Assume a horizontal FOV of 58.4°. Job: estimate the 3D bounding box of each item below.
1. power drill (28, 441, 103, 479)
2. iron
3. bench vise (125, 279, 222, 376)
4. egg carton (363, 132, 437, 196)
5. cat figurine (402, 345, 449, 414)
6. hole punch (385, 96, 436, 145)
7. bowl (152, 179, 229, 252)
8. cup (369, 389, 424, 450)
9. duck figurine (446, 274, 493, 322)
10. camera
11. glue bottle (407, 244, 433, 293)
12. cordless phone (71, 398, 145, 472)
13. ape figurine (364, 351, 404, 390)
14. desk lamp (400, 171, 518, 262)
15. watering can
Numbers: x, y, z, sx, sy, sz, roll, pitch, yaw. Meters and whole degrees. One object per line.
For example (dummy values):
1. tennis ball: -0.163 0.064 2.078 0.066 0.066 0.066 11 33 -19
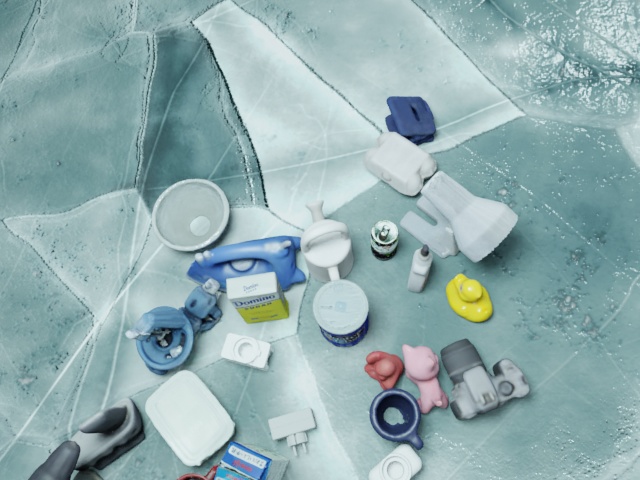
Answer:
1. power drill: -0.458 0.453 0.993 0.075 0.208 0.230 30 75 15
2. iron: -0.163 0.041 1.159 0.258 0.141 0.118 -7 69 2
3. bench vise: -0.285 0.148 1.087 0.121 0.220 0.207 19 72 12
4. egg carton: 0.172 -0.166 1.247 0.150 0.069 0.107 36 76 16
5. cat figurine: 0.197 0.252 1.062 0.067 0.118 0.127 -19 69 -2
6. hole punch: 0.202 -0.271 1.272 0.101 0.091 0.108 -18 69 -2
7. bowl: -0.270 -0.043 1.235 0.167 0.075 0.167 -2 69 4
8. cup: 0.145 0.333 1.048 0.092 0.095 0.117 -38 71 -9
9. duck figurine: 0.297 0.109 1.124 0.077 0.086 0.104 -37 71 -9
10. camera: 0.295 0.248 1.064 0.143 0.101 0.136 -23 69 -4
11. glue bottle: 0.197 0.045 1.110 0.037 0.173 0.078 15 71 11
12. cordless phone: -0.412 0.352 1.040 0.148 0.185 0.094 -39 71 -9
13. ape figurine: 0.123 0.244 1.085 0.076 0.092 0.078 -11 69 1
14. desk lamp: 0.263 -0.039 1.115 0.203 0.214 0.118 38 77 17
15. watering can: 0.008 0.005 1.130 0.101 0.194 0.172 -36 71 -8
